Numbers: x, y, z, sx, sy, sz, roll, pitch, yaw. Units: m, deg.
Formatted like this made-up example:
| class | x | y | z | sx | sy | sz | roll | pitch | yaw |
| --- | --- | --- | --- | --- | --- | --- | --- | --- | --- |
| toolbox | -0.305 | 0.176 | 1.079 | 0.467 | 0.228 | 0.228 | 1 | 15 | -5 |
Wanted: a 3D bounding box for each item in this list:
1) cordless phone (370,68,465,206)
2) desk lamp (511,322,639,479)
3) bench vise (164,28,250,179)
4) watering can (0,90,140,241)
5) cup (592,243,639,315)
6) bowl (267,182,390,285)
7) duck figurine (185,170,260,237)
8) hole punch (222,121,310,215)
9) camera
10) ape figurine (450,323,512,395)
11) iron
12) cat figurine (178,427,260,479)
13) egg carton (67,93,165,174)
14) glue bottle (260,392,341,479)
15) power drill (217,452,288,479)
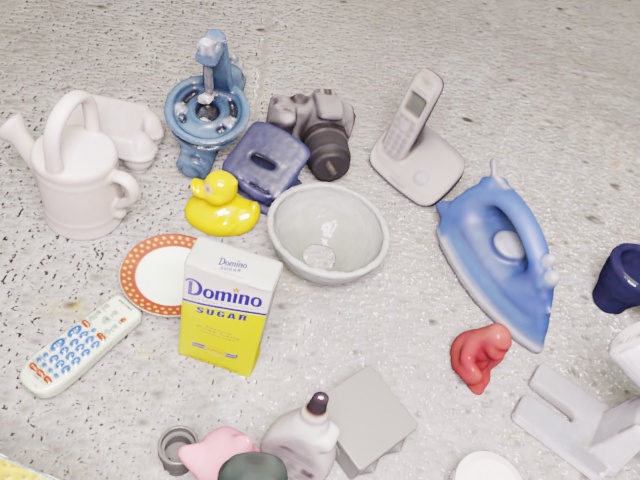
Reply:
| class | x | y | z | sx | sy | sz | roll | pitch | yaw |
| --- | --- | --- | --- | --- | --- | --- | --- | --- | --- |
| cordless phone | 0.165 | -0.157 | 0.884 | 0.147 | 0.185 | 0.094 | 42 | 53 | 20 |
| desk lamp | 0.357 | 0.190 | 0.630 | 0.203 | 0.213 | 0.118 | 34 | 51 | 14 |
| bench vise | -0.162 | -0.226 | 0.832 | 0.122 | 0.220 | 0.207 | 2 | 51 | -12 |
| watering can | -0.307 | -0.098 | 0.704 | 0.173 | 0.194 | 0.101 | 5 | 50 | -10 |
| cup | 0.446 | 0.076 | 0.826 | 0.092 | 0.095 | 0.117 | -1 | 52 | -15 |
| bowl | 0.007 | 0.003 | 0.783 | 0.167 | 0.075 | 0.167 | 7 | 50 | -9 |
| duck figurine | -0.132 | -0.057 | 0.788 | 0.104 | 0.086 | 0.077 | 10 | 49 | -6 |
| hole punch | -0.079 | -0.104 | 0.838 | 0.108 | 0.091 | 0.101 | 30 | 50 | 10 |
| camera | -0.007 | -0.167 | 0.903 | 0.143 | 0.101 | 0.136 | 0 | 51 | -15 |
| ape figurine | 0.207 | 0.137 | 0.714 | 0.078 | 0.092 | 0.076 | -12 | 55 | -23 |
| iron | 0.268 | 0.014 | 0.799 | 0.119 | 0.141 | 0.258 | -10 | 54 | -21 |
| cat figurine | -0.071 | 0.228 | 0.548 | 0.127 | 0.118 | 0.067 | 30 | 50 | 11 |
| egg carton | -0.307 | -0.155 | 0.834 | 0.150 | 0.069 | 0.107 | 9 | 50 | -7 |
| glue bottle | -0.013 | 0.190 | 0.559 | 0.078 | 0.173 | 0.037 | 27 | 50 | 8 |
| power drill | -0.056 | 0.296 | 0.437 | 0.076 | 0.208 | 0.229 | 4 | 50 | -11 |
